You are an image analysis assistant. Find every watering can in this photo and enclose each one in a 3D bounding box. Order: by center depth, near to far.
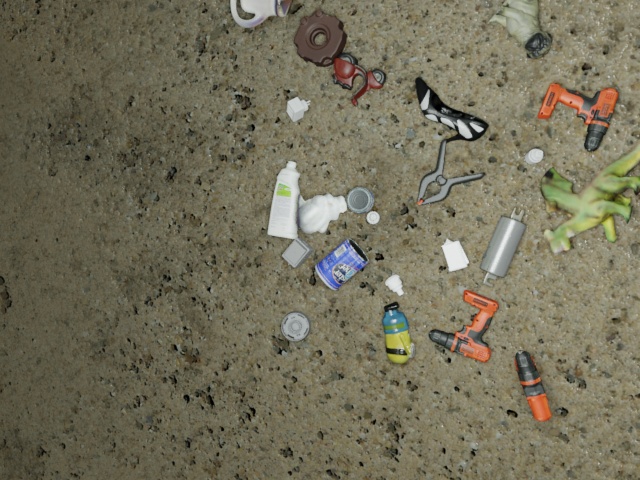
[{"bbox_3d":[-0.184,-0.883,1.738,0.225,0.104,0.347,16,92,16],"label":"watering can"}]

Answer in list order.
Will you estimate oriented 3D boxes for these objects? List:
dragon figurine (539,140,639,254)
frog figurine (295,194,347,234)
[{"bbox_3d":[0.741,-0.141,1.430,0.244,0.121,0.413,19,82,24],"label":"dragon figurine"},{"bbox_3d":[0.005,-0.083,1.643,0.159,0.125,0.134,2,122,9],"label":"frog figurine"}]
